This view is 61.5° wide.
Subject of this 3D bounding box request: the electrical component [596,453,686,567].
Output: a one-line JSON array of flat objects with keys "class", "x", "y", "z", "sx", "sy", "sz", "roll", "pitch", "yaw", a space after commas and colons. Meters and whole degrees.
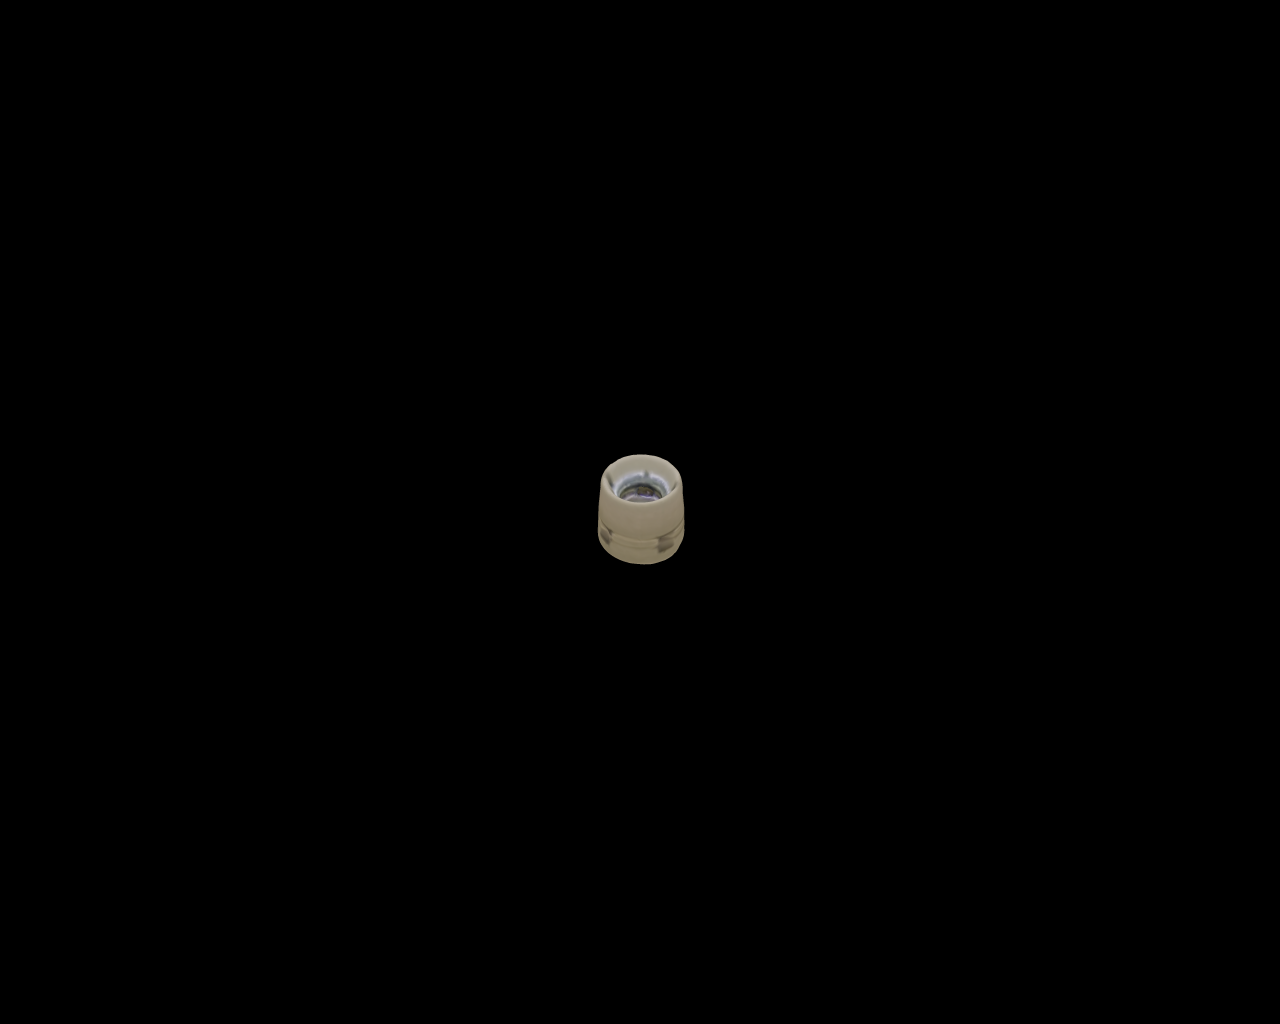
[{"class": "electrical component", "x": 0.001, "y": -0.003, "z": 0.650, "sx": 0.055, "sy": 0.047, "sz": 0.055, "roll": 0, "pitch": 41, "yaw": 0}]
